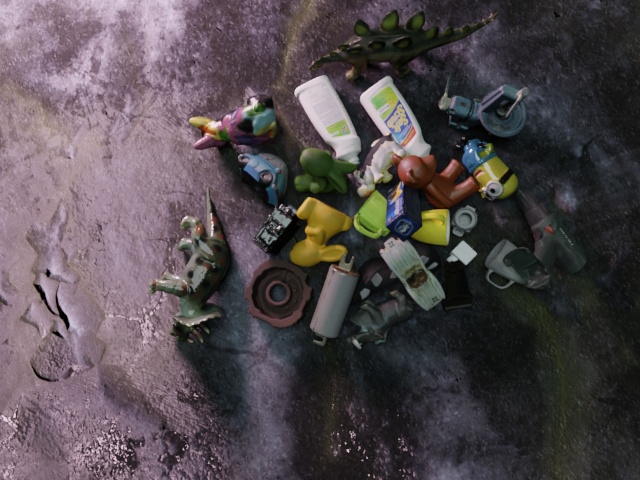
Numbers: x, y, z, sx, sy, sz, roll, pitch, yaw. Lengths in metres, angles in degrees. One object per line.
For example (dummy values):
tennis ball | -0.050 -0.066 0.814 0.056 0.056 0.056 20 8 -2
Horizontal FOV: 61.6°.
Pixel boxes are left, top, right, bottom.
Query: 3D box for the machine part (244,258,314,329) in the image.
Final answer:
machine part | -0.103 0.137 1.374 0.179 0.056 0.179 -1 81 8

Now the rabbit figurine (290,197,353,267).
rabbit figurine | -0.003 -0.004 1.360 0.162 0.122 0.173 32 92 -2

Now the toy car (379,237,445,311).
toy car | 0.219 0.077 1.270 0.073 0.056 0.201 -37 104 3

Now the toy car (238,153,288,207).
toy car | -0.138 -0.171 1.408 0.103 0.109 0.162 -38 66 -22

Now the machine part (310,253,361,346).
machine part | 0.037 0.150 1.320 0.079 0.079 0.243 20 100 10

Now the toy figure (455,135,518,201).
toy figure | 0.416 -0.181 1.332 0.089 0.082 0.180 -30 76 3

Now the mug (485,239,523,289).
mug | 0.458 0.070 1.291 0.107 0.081 0.109 33 84 3

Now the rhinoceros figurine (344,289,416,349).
rhinoceros figurine | 0.142 0.197 1.326 0.190 0.073 0.112 -30 90 1

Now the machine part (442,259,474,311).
machine part | 0.327 0.113 1.295 0.084 0.039 0.138 -3 120 12

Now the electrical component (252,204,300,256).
electrical component | -0.104 -0.028 1.367 0.058 0.115 0.134 38 91 9

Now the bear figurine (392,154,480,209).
bear figurine | 0.273 -0.158 1.289 0.132 0.195 0.120 -41 42 14

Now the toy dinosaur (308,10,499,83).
toy dinosaur | 0.196 -0.489 1.348 0.472 0.198 0.105 -10 84 8

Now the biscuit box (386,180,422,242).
biscuit box | 0.200 -0.076 1.283 0.063 0.203 0.059 40 117 -13

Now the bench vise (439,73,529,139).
bench vise | 0.408 -0.320 1.282 0.224 0.240 0.129 28 83 -5

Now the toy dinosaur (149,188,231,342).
toy dinosaur | -0.301 0.072 1.386 0.192 0.131 0.404 24 81 -1

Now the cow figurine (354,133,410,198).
cow figurine | 0.141 -0.188 1.362 0.167 0.068 0.098 -45 71 23

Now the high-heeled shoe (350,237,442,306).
high-heeled shoe | 0.184 0.098 1.347 0.145 0.086 0.248 34 108 -19

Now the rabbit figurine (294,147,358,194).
rabbit figurine | 0.004 -0.169 1.343 0.159 0.170 0.121 22 86 11

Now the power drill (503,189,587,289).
power drill | 0.507 0.007 1.255 0.232 0.207 0.086 49 136 4

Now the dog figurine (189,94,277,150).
dog figurine | -0.228 -0.297 1.398 0.219 0.191 0.108 -11 87 -9
